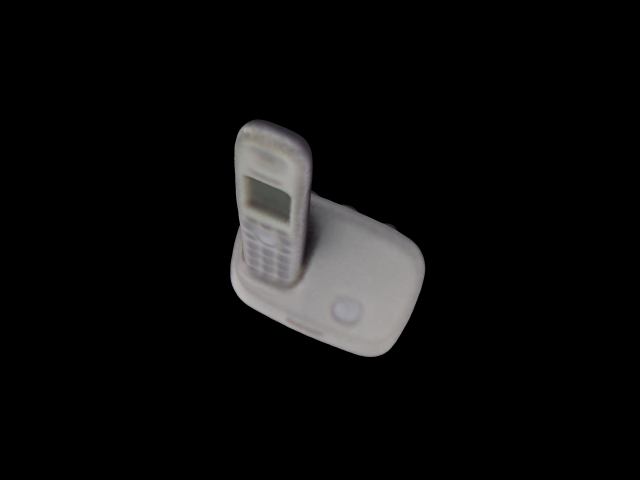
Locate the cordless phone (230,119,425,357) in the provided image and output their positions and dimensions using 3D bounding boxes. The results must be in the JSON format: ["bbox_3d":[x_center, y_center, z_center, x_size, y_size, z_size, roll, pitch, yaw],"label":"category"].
[{"bbox_3d":[0.004,0.001,0.400,0.147,0.185,0.094,20,66,10],"label":"cordless phone"}]
